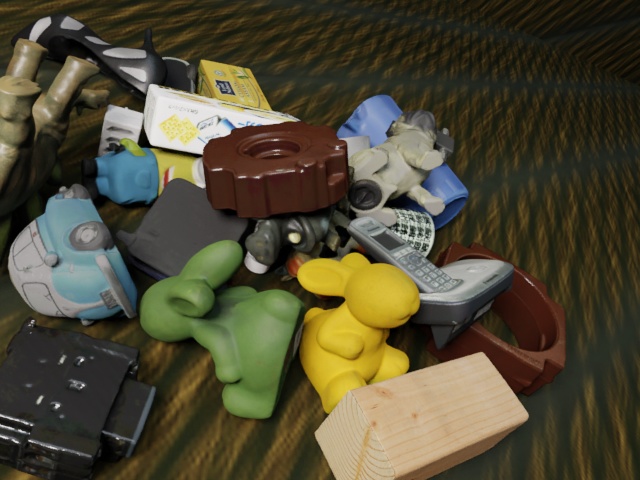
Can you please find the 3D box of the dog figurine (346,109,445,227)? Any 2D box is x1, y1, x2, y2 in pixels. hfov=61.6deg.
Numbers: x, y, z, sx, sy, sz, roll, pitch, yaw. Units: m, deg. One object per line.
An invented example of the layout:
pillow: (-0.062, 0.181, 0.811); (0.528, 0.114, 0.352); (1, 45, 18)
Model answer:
dog figurine: (0.099, -0.121, 0.803); (0.172, 0.121, 0.191); (1, 36, -1)

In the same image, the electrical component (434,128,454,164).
electrical component: (0.196, -0.167, 0.910); (0.063, 0.021, 0.094); (28, 45, -8)

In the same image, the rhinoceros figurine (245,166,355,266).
rhinoceros figurine: (-0.023, -0.037, 0.648); (0.112, 0.073, 0.190); (16, 37, 13)

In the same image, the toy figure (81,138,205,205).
toy figure: (-0.217, -0.087, 0.705); (0.180, 0.082, 0.089); (-4, 46, -32)

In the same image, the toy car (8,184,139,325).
toy car: (-0.257, 0.020, 0.543); (0.103, 0.109, 0.162); (-27, 51, -22)

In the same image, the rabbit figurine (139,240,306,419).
rabbit figurine: (-0.109, 0.085, 0.543); (0.170, 0.159, 0.121); (15, 47, 6)

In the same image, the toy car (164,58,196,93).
toy car: (-0.239, -0.235, 0.879); (0.073, 0.056, 0.202); (4, 47, -20)

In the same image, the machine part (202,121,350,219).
machine part: (-0.052, -0.088, 0.621); (0.179, 0.055, 0.179); (-4, 31, 2)

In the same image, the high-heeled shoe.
high-heeled shoe: (-0.355, -0.264, 0.819); (0.249, 0.086, 0.145); (-4, 65, 2)

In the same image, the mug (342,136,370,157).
mug: (0.047, -0.111, 0.868); (0.081, 0.107, 0.109); (-8, 10, 6)

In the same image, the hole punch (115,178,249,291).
hole punch: (-0.158, 0.006, 0.648); (0.142, 0.092, 0.116); (30, 65, -4)

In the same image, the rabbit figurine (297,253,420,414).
rabbit figurine: (0.050, 0.084, 0.606); (0.122, 0.173, 0.162); (-7, 54, -32)

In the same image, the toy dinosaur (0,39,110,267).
toy dinosaur: (-0.322, -0.070, 0.512); (0.105, 0.198, 0.471); (19, 28, 0)

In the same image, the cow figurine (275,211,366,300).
cow figurine: (-0.002, -0.002, 0.744); (0.127, 0.085, 0.195); (15, 42, -28)

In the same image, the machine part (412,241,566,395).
machine part: (0.242, 0.110, 0.772); (0.201, 0.087, 0.201); (33, 38, 2)

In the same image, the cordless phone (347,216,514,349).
cordless phone: (0.128, 0.028, 0.660); (0.146, 0.088, 0.184); (-22, 56, -43)

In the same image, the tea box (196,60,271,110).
tea box: (-0.148, -0.229, 0.921); (0.098, 0.068, 0.170); (0, 47, -34)

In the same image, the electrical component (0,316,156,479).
electrical component: (-0.217, 0.140, 0.466); (0.134, 0.058, 0.115); (20, 40, -12)
